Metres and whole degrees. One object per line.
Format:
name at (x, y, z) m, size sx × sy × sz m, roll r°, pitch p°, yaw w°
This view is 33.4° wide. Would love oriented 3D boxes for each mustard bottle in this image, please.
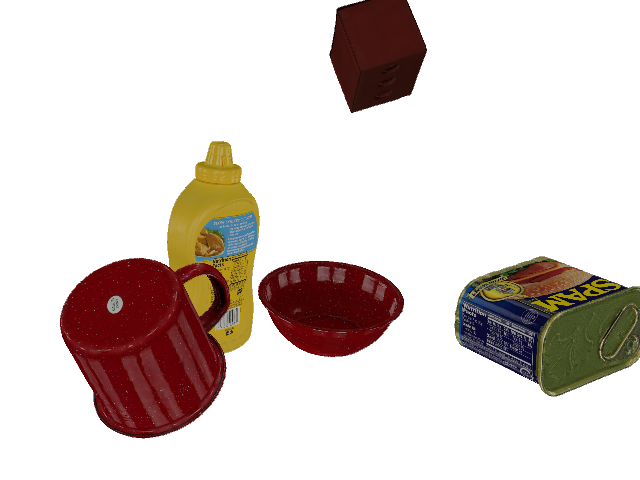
mustard bottle at (-0.097, 0.006, 0.964) m, size 0.058 × 0.192 × 0.096 m, roll 18°, pitch 19°, yaw 38°

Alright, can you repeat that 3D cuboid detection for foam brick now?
foam brick at (0.041, -0.138, 0.788) m, size 0.053 × 0.051 × 0.078 m, roll -18°, pitch -14°, yaw -8°

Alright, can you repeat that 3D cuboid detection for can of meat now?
can of meat at (0.152, 0.053, 0.709) m, size 0.101 × 0.057 × 0.084 m, roll -14°, pitch 23°, yaw -32°

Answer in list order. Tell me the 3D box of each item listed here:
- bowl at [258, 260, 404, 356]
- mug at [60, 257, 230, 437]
bowl at (0.010, 0.082, 1.186) m, size 0.162 × 0.055 × 0.162 m, roll 4°, pitch 26°, yaw -2°
mug at (-0.107, 0.059, 0.691) m, size 0.117 × 0.081 × 0.093 m, roll -37°, pitch 48°, yaw -19°
